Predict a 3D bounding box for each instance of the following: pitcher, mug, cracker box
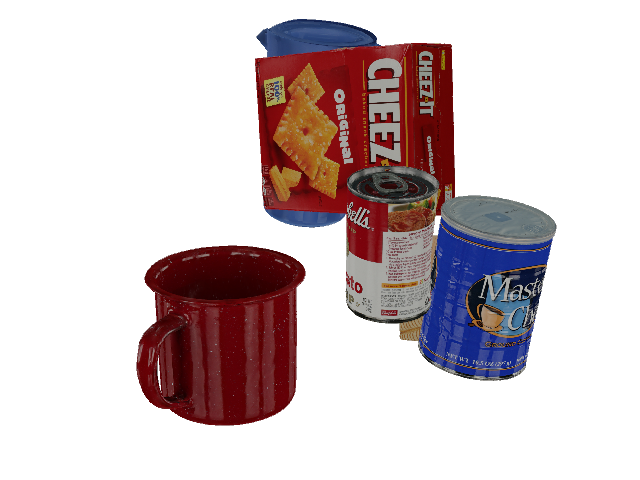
[{"bbox_3d":[0.001,-0.142,1.312,0.144,0.243,0.149,-5,26,-23],"label":"pitcher"},{"bbox_3d":[-0.062,0.060,0.622,0.093,0.081,0.117,12,23,31],"label":"mug"},{"bbox_3d":[0.030,-0.109,1.073,0.214,0.164,0.071,4,10,45],"label":"cracker box"}]

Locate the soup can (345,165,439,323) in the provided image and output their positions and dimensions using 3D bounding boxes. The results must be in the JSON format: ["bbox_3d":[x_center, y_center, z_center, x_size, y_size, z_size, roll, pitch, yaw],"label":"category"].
[{"bbox_3d":[0.053,0.003,0.804,0.068,0.102,0.068,0,25,0],"label":"soup can"}]

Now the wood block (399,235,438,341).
[{"bbox_3d":[0.181,0.070,1.621,0.091,0.090,0.206,3,22,13],"label":"wood block"}]

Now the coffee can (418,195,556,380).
[{"bbox_3d":[0.150,0.042,0.973,0.103,0.140,0.103,6,22,-3],"label":"coffee can"}]
